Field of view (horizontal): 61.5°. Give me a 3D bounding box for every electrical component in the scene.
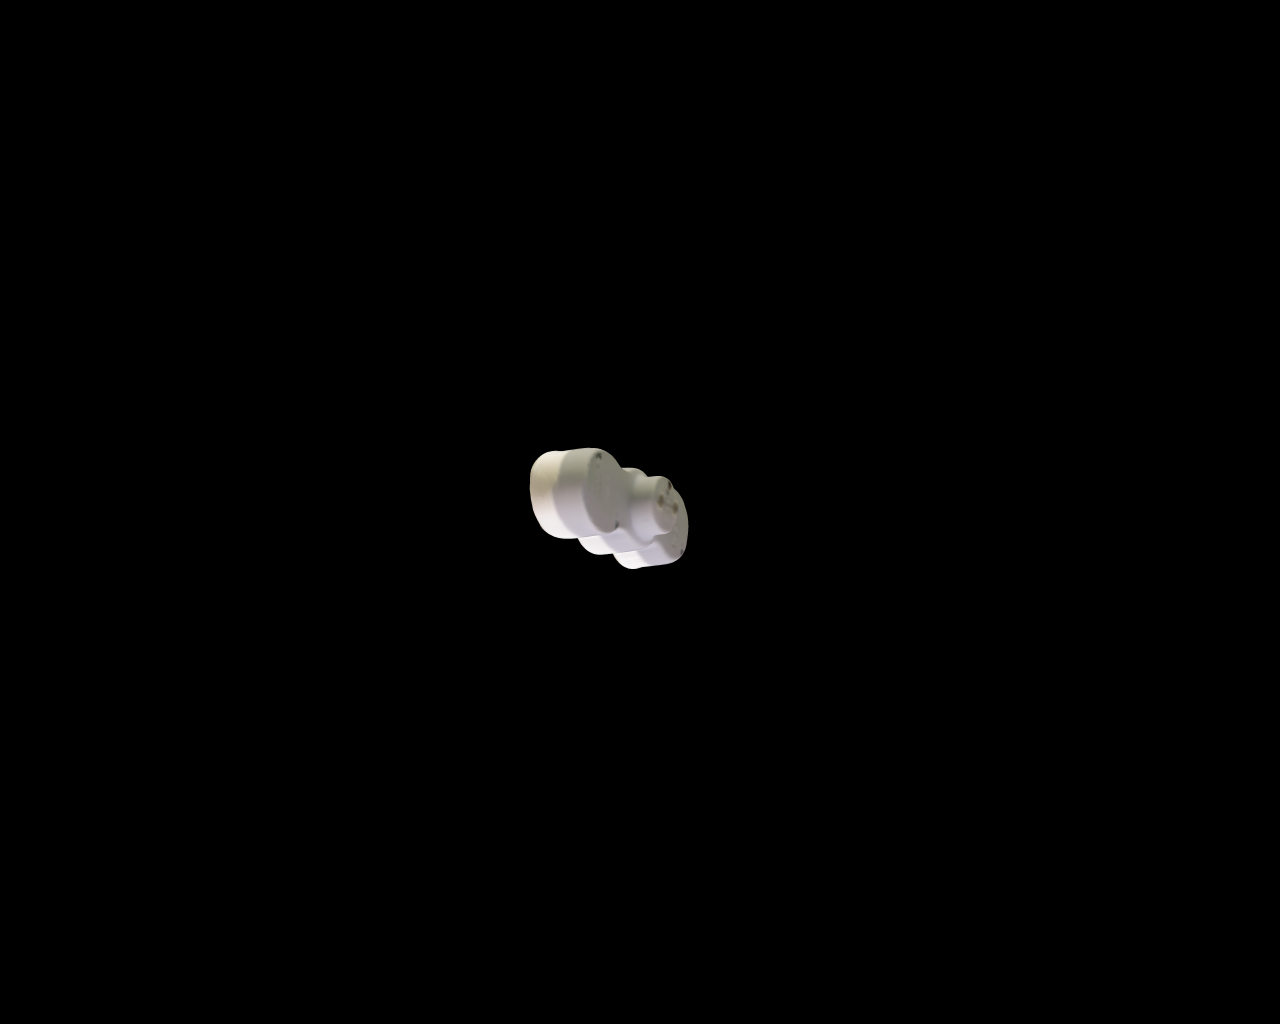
[{"bbox_3d":[0.001,-0.003,0.650,0.074,0.052,0.138,-8,-18,27],"label":"electrical component"}]
